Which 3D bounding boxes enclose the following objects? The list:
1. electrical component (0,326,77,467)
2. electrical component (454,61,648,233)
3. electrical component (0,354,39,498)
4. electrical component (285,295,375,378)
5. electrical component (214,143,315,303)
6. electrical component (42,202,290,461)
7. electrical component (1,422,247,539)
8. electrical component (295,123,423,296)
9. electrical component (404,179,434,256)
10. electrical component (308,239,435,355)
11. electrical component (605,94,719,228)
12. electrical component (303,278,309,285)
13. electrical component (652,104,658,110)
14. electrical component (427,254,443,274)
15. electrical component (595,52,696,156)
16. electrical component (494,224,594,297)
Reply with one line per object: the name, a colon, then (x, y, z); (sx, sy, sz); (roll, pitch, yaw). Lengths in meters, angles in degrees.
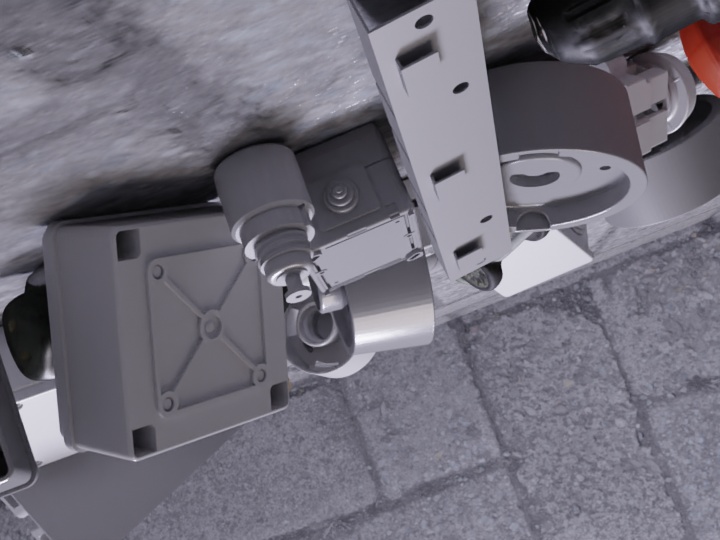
electrical component: (-0.187, 0.072, 0.716); (0.109, 0.056, 0.108); (-19, 152, -19)
electrical component: (0.087, -0.066, 0.542); (0.108, 0.060, 0.108); (-1, 162, 0)
electrical component: (-0.210, 0.059, 0.461); (0.109, 0.108, 0.056); (-20, 170, -10)
electrical component: (-0.027, 0.049, 0.984); (0.099, 0.099, 0.064); (-24, 166, 21)
electrical component: (-0.040, -0.022, 0.496); (0.040, 0.078, 0.040); (-17, 157, -8)
electrical component: (-0.091, 0.025, 0.523); (0.056, 0.108, 0.109); (3, -170, 39)
electrical component: (-0.176, 0.124, 0.808); (0.186, 0.105, 0.060); (-42, -177, -29)
electrical component: (-0.008, -0.035, 0.558); (0.062, 0.061, 0.096); (-23, 164, 0)
electrical component: (0.034, -0.032, 0.729); (0.055, 0.047, 0.055); (-21, 173, -3)
electrical component: (0.000, 0.000, 0.654); (0.060, 0.108, 0.108); (-14, 172, -9)
electrical component: (0.211, -0.070, 0.749); (0.108, 0.060, 0.108); (-26, -163, 9)
electrical component: (-0.050, 0.000, 0.745); (0.077, 0.043, 0.079); (-22, 173, 3)
electrical component: (0.162, -0.089, 0.705); (0.040, 0.040, 0.078); (-17, 172, -28)
electrical component: (0.014, -0.011, 0.804); (0.095, 0.053, 0.059); (-27, 171, 37)
electrical component: (0.153, -0.093, 0.599); (0.055, 0.066, 0.048); (-26, -147, -29)
electrical component: (0.124, -0.031, 0.856); (0.100, 0.048, 0.100); (-26, 136, 35)
